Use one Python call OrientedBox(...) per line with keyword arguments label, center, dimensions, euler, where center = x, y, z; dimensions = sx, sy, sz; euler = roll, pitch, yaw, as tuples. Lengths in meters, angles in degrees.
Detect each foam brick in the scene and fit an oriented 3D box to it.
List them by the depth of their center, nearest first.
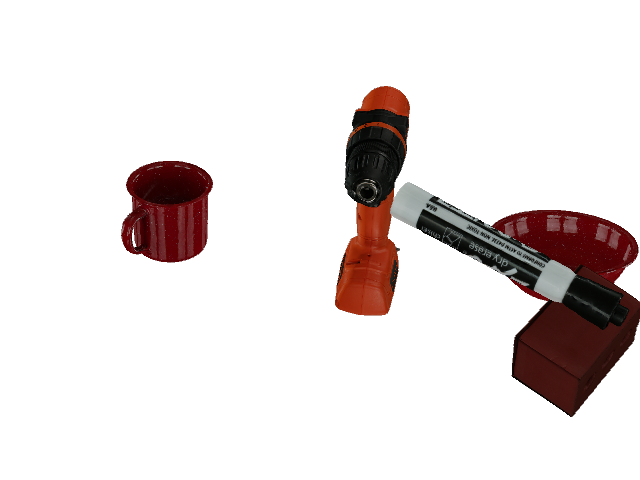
OrientedBox(label="foam brick", center=(0.172, 0.067, 0.717), dimensions=(0.051, 0.078, 0.053), euler=(33, -27, 28))

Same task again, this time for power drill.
OrientedBox(label="power drill", center=(0.048, -0.027, 0.974), dimensions=(0.057, 0.188, 0.184), euler=(9, 32, 6))

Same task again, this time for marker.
OrientedBox(label="marker", center=(0.089, 0.007, 0.505), dimensions=(0.121, 0.020, 0.020), euler=(29, 10, 18))

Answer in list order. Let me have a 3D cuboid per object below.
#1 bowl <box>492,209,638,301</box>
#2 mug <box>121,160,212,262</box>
OrientedBox(label="bowl", center=(0.263, 0.023, 1.173), dimensions=(0.162, 0.055, 0.162), euler=(0, 27, 0))
OrientedBox(label="mug", center=(-0.172, -0.024, 1.170), dimensions=(0.093, 0.081, 0.117), euler=(24, 40, 25))
